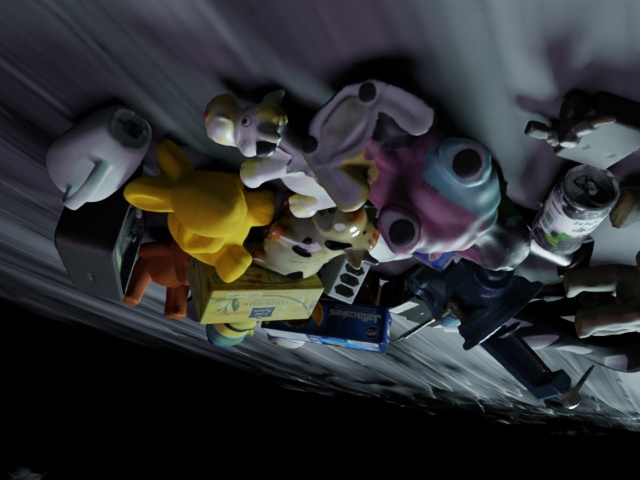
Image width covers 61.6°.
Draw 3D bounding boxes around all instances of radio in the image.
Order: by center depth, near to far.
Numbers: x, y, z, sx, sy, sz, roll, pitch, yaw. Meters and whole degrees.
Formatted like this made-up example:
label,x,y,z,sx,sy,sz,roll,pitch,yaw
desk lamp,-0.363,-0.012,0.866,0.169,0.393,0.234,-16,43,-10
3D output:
label,x,y,z,sx,sy,sz,roll,pitch,yaw
radio,-0.284,-0.010,0.718,0.073,0.131,0.229,16,156,-13

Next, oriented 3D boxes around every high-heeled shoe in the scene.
label,x,y,z,sx,sy,sz,roll,pitch,yaw
high-heeled shoe,0.365,0.112,0.740,0.249,0.086,0.145,-23,102,17

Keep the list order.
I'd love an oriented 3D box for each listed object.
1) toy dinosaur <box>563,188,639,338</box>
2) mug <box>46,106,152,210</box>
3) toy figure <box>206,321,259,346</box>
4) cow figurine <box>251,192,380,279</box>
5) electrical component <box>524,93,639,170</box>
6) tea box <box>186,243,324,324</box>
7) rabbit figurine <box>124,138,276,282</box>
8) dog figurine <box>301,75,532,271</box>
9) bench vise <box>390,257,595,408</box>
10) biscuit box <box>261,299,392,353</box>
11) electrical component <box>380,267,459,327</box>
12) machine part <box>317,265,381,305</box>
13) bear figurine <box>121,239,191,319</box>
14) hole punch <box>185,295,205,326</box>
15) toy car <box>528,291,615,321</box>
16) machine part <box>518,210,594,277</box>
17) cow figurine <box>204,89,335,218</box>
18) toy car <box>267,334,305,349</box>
label,x,y,z,sx,sy,sz,roll,pitch,yaw
toy dinosaur,0.380,0.004,0.504,0.199,0.105,0.470,1,151,-2
mug,-0.231,-0.088,0.562,0.107,0.109,0.080,-25,127,37
toy figure,-0.146,0.131,0.913,0.082,0.089,0.180,-17,154,-36
cow figurine,-0.001,-0.002,0.677,0.127,0.085,0.195,24,152,-14
electrical component,0.232,-0.083,0.436,0.102,0.045,0.078,17,154,-15
tea box,-0.093,0.059,0.759,0.169,0.098,0.068,3,131,-30
rabbit figurine,-0.124,-0.042,0.599,0.162,0.122,0.173,38,172,-8
dog figurine,0.105,-0.048,0.496,0.192,0.108,0.219,45,-163,25
bench vise,0.217,0.111,0.672,0.241,0.129,0.223,48,152,14
biscuit box,0.011,0.131,0.859,0.203,0.063,0.059,5,157,17
electrical component,0.178,0.095,0.854,0.134,0.058,0.115,18,158,-17
machine part,0.023,0.093,0.920,0.179,0.056,0.179,10,158,4
bear figurine,-0.214,0.047,0.831,0.120,0.132,0.196,26,158,-33
hole punch,-0.195,0.085,0.980,0.116,0.092,0.142,-28,144,8
toy car,0.353,0.114,0.828,0.202,0.053,0.089,-15,141,39
machine part,0.257,0.004,0.638,0.139,0.039,0.084,19,147,-15
cow figurine,-0.026,-0.086,0.513,0.098,0.068,0.167,-13,151,33
toy car,-0.063,0.160,1.053,0.109,0.103,0.161,21,153,-20
